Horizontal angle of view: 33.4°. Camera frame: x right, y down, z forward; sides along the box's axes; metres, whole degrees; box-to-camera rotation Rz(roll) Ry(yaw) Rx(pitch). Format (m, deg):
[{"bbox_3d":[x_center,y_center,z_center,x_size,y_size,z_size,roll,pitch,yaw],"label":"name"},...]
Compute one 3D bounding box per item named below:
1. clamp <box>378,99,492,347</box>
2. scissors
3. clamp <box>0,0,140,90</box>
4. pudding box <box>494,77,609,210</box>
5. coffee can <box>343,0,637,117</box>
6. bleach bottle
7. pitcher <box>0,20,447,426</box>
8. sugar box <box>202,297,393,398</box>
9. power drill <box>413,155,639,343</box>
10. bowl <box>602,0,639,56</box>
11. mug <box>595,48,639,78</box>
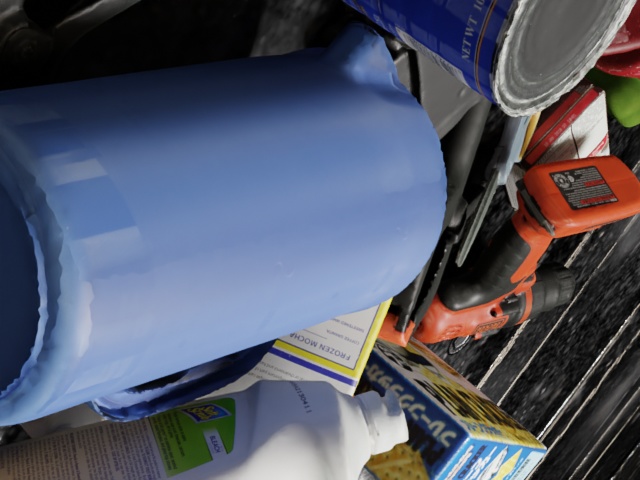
[{"bbox_3d":[0.077,-0.026,0.684,0.165,0.036,0.209,92,21,-45],"label":"clamp"},{"bbox_3d":[0.125,-0.068,0.716,0.201,0.016,0.096,-50,151,-55],"label":"scissors"},{"bbox_3d":[-0.110,-0.082,0.400,0.172,0.039,0.120,-50,151,15],"label":"clamp"},{"bbox_3d":[0.188,-0.071,0.856,0.090,0.039,0.113,-45,150,-5],"label":"pudding box"},{"bbox_3d":[0.060,-0.134,0.474,0.102,0.140,0.103,-36,149,-25],"label":"coffee can"},{"bbox_3d":[-0.077,0.122,0.500,0.250,0.103,0.068,-14,118,-13],"label":"bleach bottle"},{"bbox_3d":[-0.059,0.000,0.440,0.145,0.149,0.242,-17,180,33],"label":"pitcher"},{"bbox_3d":[-0.012,0.037,0.588,0.048,0.093,0.176,-53,167,-86],"label":"sugar box"},{"bbox_3d":[0.176,0.012,0.856,0.184,0.057,0.188,-12,150,-35],"label":"power drill"},{"bbox_3d":[0.187,-0.178,0.655,0.162,0.055,0.162,-9,159,-4],"label":"bowl"},{"bbox_3d":[0.236,-0.169,0.763,0.081,0.093,0.117,-6,99,-47],"label":"mug"}]
